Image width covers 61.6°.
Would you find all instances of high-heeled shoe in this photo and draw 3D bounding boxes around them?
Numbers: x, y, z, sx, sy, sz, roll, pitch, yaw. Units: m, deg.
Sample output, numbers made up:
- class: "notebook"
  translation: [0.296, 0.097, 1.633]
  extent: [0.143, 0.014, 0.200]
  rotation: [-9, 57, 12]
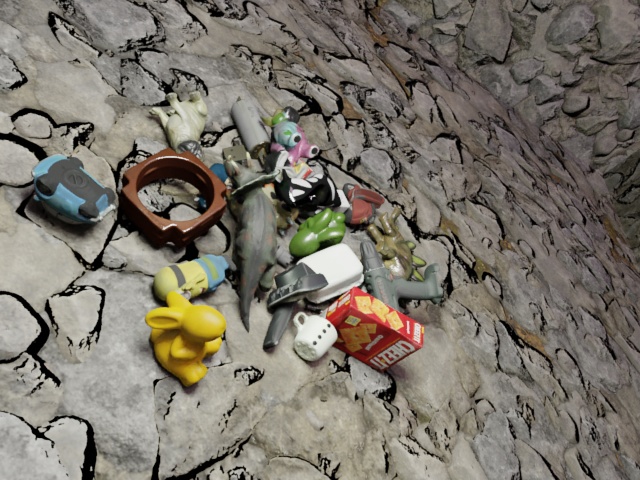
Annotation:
- class: "high-heeled shoe"
  translation: [-0.012, -0.105, 1.394]
  extent: [0.248, 0.086, 0.145]
  rotation: [23, 33, -37]

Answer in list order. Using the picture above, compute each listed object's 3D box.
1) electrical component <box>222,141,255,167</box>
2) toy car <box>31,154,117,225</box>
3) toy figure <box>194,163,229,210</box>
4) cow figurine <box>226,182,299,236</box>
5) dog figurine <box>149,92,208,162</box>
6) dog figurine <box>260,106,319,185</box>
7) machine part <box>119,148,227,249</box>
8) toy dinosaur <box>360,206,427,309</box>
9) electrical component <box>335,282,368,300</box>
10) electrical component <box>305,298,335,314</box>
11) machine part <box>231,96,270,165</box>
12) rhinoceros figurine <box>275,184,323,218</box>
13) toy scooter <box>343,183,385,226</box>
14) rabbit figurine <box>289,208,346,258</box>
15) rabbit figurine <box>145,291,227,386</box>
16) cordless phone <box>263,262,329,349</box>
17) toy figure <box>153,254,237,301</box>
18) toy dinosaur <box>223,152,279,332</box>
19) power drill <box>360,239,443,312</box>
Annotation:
- class: "electrical component"
  translation: [-0.227, -0.225, 1.486]
  extent: [0.078, 0.045, 0.102]
  rotation: [-21, 66, -18]
- class: "toy car"
  translation: [-0.500, -0.087, 1.080]
  extent: [0.161, 0.103, 0.109]
  rotation: [40, 37, -13]
- class: "toy figure"
  translation: [-0.269, -0.128, 1.351]
  extent: [0.057, 0.064, 0.154]
  rotation: [63, 28, -44]
- class: "cow figurine"
  translation: [-0.142, -0.084, 1.401]
  extent: [0.195, 0.085, 0.127]
  rotation: [8, 54, -32]
- class: "dog figurine"
  translation: [-0.334, -0.275, 1.408]
  extent: [0.172, 0.121, 0.190]
  rotation: [-23, 87, -45]
- class: "dog figurine"
  translation: [-0.106, -0.265, 1.473]
  extent: [0.108, 0.191, 0.219]
  rotation: [23, 18, -40]
- class: "machine part"
  translation: [-0.330, -0.094, 1.214]
  extent: [0.201, 0.087, 0.201]
  rotation: [44, 54, 5]
- class: "toy dinosaur"
  translation: [0.220, 0.077, 1.562]
  extent: [0.198, 0.105, 0.471]
  rotation: [33, 46, -20]
- class: "electrical component"
  translation: [0.071, 0.109, 1.439]
  extent: [0.134, 0.058, 0.115]
  rotation: [43, 37, -1]
- class: "electrical component"
  translation: [0.000, 0.158, 1.362]
  extent: [0.094, 0.021, 0.063]
  rotation: [13, 49, -34]
- class: "machine part"
  translation: [-0.199, -0.323, 1.564]
  extent: [0.079, 0.079, 0.243]
  rotation: [-1, 59, -42]
- class: "rhinoceros figurine"
  translation: [-0.065, -0.122, 1.510]
  extent: [0.190, 0.073, 0.112]
  rotation: [37, 39, -9]
- class: "toy scooter"
  translation: [0.135, -0.107, 1.649]
  extent: [0.135, 0.075, 0.184]
  rotation: [11, 41, -5]
- class: "rabbit figurine"
  translation: [-0.003, -0.004, 1.399]
  extent: [0.121, 0.159, 0.170]
  rotation: [57, 40, 0]
- class: "rabbit figurine"
  translation: [-0.244, 0.170, 1.025]
  extent: [0.162, 0.173, 0.122]
  rotation: [46, 43, -5]
- class: "cordless phone"
  translation: [-0.067, 0.154, 1.214]
  extent: [0.088, 0.147, 0.184]
  rotation: [42, 43, -22]
- class: "toy figure"
  translation: [-0.270, 0.080, 1.153]
  extent: [0.089, 0.082, 0.180]
  rotation: [38, 43, 23]
- class: "toy dinosaur"
  translation: [-0.147, -0.014, 1.221]
  extent: [0.131, 0.192, 0.405]
  rotation: [-4, 62, -6]
- class: "power drill"
  translation: [0.217, 0.103, 1.427]
  extent: [0.207, 0.086, 0.232]
  rotation: [-1, 72, -23]
